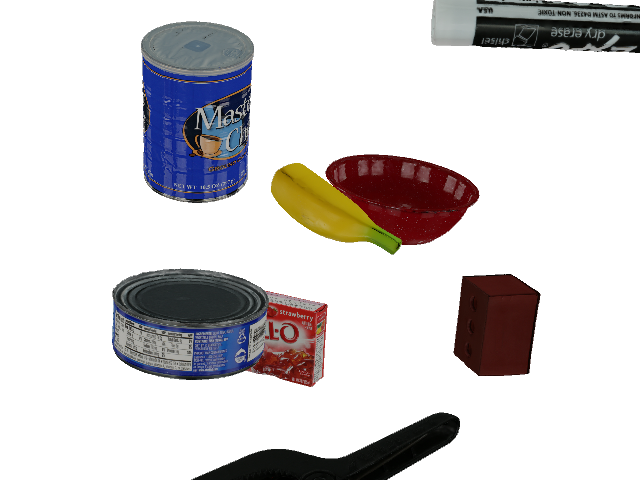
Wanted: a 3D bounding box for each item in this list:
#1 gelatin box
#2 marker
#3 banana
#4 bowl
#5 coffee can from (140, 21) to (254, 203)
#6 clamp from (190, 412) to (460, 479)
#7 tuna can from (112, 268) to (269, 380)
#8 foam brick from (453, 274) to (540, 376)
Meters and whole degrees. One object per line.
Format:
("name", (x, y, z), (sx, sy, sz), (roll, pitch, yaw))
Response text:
("gelatin box", (-0.040, 0.087, 0.977), (0.089, 0.073, 0.030), (11, 18, 23))
("marker", (0.103, -0.081, 0.403), (0.121, 0.020, 0.020), (3, 0, 2))
("banana", (-0.005, -0.029, 0.809), (0.069, 0.037, 0.198), (38, 2, -24))
("bowl", (0.082, -0.038, 1.119), (0.162, 0.055, 0.162), (6, 23, -3))
("coffee can", (-0.117, -0.122, 1.010), (0.103, 0.140, 0.103), (4, 35, -3))
("clamp", (0.006, 0.171, 0.727), (0.210, 0.036, 0.164), (1, 28, 8))
("tuna can", (-0.072, 0.045, 0.591), (0.086, 0.034, 0.086), (5, 17, -2))
("foam brick", (0.154, 0.074, 0.940), (0.051, 0.078, 0.053), (-3, 19, -20))
